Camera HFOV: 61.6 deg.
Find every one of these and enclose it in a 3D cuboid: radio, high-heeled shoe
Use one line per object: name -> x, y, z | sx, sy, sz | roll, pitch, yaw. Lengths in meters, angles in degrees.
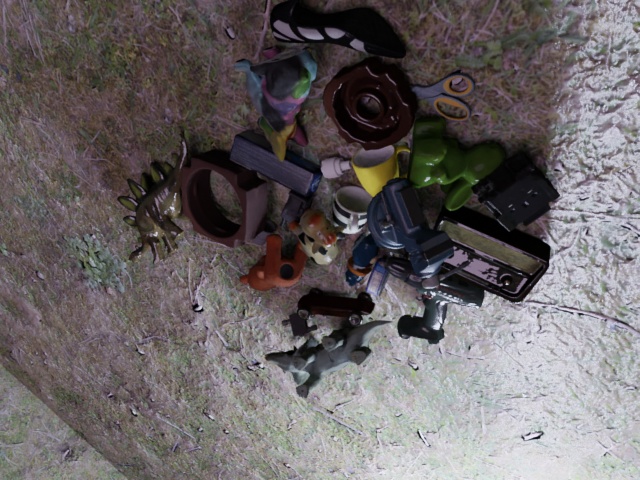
radio -> 0.334, 0.027, 1.097 | 0.230, 0.073, 0.131 | 26, 130, 10
high-heeled shoe -> 0.024, -0.365, 0.984 | 0.249, 0.086, 0.145 | 31, 152, -7

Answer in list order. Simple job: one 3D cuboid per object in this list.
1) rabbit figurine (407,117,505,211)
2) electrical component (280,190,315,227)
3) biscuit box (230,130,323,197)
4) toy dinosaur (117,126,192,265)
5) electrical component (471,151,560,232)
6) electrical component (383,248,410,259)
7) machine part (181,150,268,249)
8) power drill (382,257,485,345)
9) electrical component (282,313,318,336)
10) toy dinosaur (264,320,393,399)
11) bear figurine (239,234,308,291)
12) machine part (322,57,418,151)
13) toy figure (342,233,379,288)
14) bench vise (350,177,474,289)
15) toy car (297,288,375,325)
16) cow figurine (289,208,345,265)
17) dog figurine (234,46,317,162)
rabbit figurine -> 0.253, -0.134, 1.001 | 0.170, 0.121, 0.158 | 5, 126, 5
electrical component -> -0.054, -0.071, 1.223 | 0.048, 0.075, 0.119 | 28, 126, 7
biscuit box -> -0.094, -0.167, 1.171 | 0.203, 0.059, 0.062 | 28, 120, 11
toy dinosaur -> -0.408, -0.086, 1.372 | 0.198, 0.105, 0.471 | 44, 126, -3
electrical component -> 0.363, -0.082, 0.982 | 0.134, 0.058, 0.115 | 32, 121, -33
electrical component -> 0.175, 0.001, 1.180 | 0.078, 0.045, 0.102 | 5, 126, 48
machine part -> -0.223, -0.097, 1.259 | 0.201, 0.087, 0.201 | 22, 126, 25
power drill -> 0.234, 0.135, 1.208 | 0.232, 0.086, 0.207 | 13, 125, 1
electrical component -> -0.055, 0.226, 1.437 | 0.094, 0.063, 0.021 | -16, 160, 10
toy dinosaur -> 0.042, 0.285, 1.388 | 0.405, 0.192, 0.131 | -28, 91, 22
bear figurine -> -0.116, 0.063, 1.341 | 0.120, 0.132, 0.196 | 13, 170, -25
machine part -> 0.096, -0.256, 1.017 | 0.180, 0.056, 0.179 | 18, 137, 17
toy figure -> 0.097, 0.049, 1.243 | 0.058, 0.064, 0.154 | -2, 137, -18
bench vise -> 0.161, -0.010, 1.064 | 0.223, 0.129, 0.241 | 57, 161, -9
toy car -> 0.039, 0.168, 1.336 | 0.202, 0.089, 0.053 | 3, 121, 24
cow figurine -> -0.002, -0.004, 1.169 | 0.127, 0.085, 0.194 | 44, 167, 24
dog figurine -> -0.067, -0.263, 1.062 | 0.192, 0.108, 0.219 | 19, 139, 43
